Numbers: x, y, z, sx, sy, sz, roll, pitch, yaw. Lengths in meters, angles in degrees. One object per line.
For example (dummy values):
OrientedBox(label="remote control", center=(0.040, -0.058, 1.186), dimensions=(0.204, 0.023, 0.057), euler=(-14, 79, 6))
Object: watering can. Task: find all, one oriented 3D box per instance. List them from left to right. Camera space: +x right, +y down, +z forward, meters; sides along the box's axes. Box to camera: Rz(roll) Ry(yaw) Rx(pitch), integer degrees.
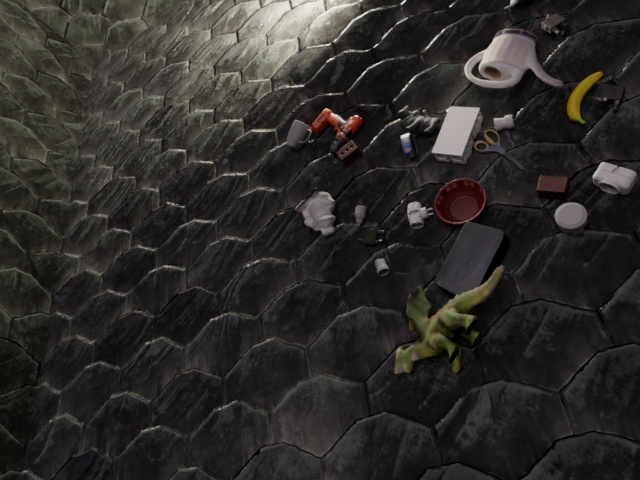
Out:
OrientedBox(label="watering can", center=(0.658, -0.592, 1.711), dimensions=(0.350, 0.102, 0.227), euler=(19, 74, 38))

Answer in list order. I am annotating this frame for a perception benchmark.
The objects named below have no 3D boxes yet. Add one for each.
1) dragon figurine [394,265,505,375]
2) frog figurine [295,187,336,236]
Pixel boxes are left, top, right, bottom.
OrientedBox(label="dragon figurine", center=(0.328, 0.209, 1.421), dimensions=(0.246, 0.121, 0.409), euler=(32, 98, 45))
OrientedBox(label="frog figurine", center=(0.006, -0.093, 1.848), dimensions=(0.138, 0.122, 0.160), euler=(-42, 85, -6))
